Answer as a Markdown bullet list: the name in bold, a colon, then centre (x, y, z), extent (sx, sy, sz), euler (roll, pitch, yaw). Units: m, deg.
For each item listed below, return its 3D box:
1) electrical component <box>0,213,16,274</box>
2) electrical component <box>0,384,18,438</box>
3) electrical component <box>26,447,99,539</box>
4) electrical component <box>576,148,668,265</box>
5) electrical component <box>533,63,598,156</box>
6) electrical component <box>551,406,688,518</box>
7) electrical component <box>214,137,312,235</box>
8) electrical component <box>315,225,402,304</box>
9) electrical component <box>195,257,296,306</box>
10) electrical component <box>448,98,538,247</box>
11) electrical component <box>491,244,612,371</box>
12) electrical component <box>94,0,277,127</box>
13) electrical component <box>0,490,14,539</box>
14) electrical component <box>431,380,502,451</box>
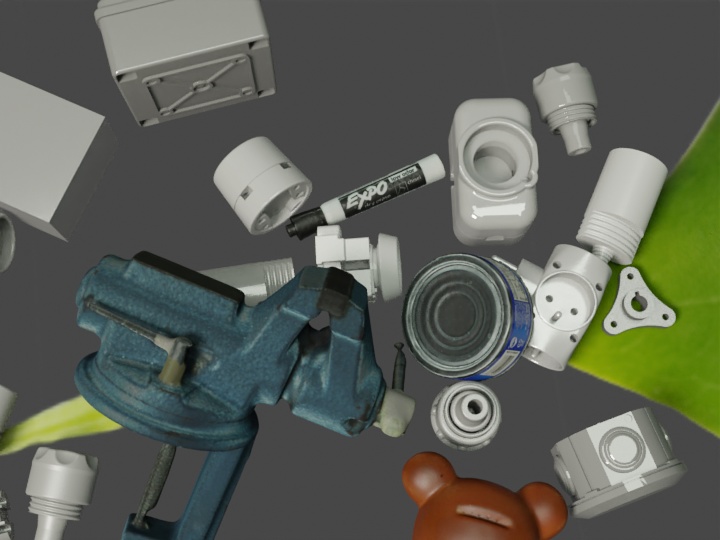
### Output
- **electrical component**: centre (-0.274, -0.020, 0.746), extent (0.055, 0.048, 0.066), euler (4, 76, 8)
- **electrical component**: centre (-0.261, 0.094, 0.713), extent (0.055, 0.055, 0.047), euler (21, 73, 4)
- **electrical component**: centre (-0.198, 0.149, 0.706), extent (0.043, 0.043, 0.062), euler (10, 77, 2)
- **electrical component**: centre (0.182, -0.040, 0.758), extent (0.043, 0.043, 0.081), euler (23, 77, 5)
- **electrical component**: centre (0.151, -0.114, 0.776), extent (0.043, 0.043, 0.062), euler (-12, 78, -4)
- **electrical component**: centre (0.166, 0.126, 0.699), extent (0.080, 0.080, 0.051), euler (-20, 72, -6)
- **electrical component**: centre (-0.069, -0.060, 0.754), extent (0.055, 0.055, 0.047), euler (-38, 76, -9)
- **electrical component**: centre (0.000, 0.000, 0.745), extent (0.055, 0.048, 0.066), euler (-4, 78, 5)
- **electrical component**: centre (-0.073, 0.017, 0.740), extent (0.081, 0.043, 0.043), euler (-8, 76, -3)
- **electrical component**: centre (0.093, -0.070, 0.756), extent (0.054, 0.059, 0.095), euler (-2, 76, -1)
- **electrical component**: centre (0.122, 0.017, 0.743), extent (0.079, 0.044, 0.077), euler (28, 77, 6)
- **electrical component**: centre (-0.117, -0.152, 0.748), extent (0.109, 0.108, 0.056), euler (-15, 79, -4)
- **electrical component**: centre (-0.254, 0.166, 0.703), extent (0.046, 0.040, 0.040), euler (-13, 77, -10)
- **electrical component**: centre (0.073, 0.094, 0.713), extent (0.048, 0.062, 0.048), euler (0, 76, -1)
